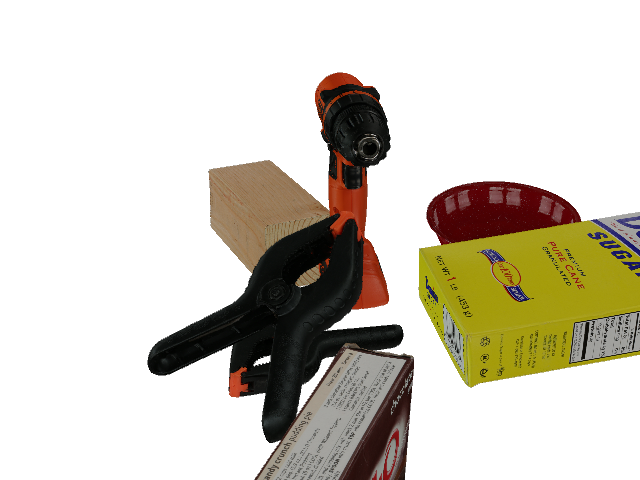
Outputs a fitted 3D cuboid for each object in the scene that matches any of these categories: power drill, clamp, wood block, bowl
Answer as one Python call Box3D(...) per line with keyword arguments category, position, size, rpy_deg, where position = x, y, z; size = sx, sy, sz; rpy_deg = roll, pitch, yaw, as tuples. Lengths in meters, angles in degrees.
Box3D(category="power drill", position=(0.030, -0.040, 0.917), size=(0.057, 0.188, 0.184), rpy_deg=(-2, 22, -4))
Box3D(category="clamp", position=(-0.019, 0.111, 1.127), size=(0.165, 0.036, 0.209), rpy_deg=(17, 29, 22))
Box3D(category="wood block", position=(-0.065, -0.023, 1.350), size=(0.090, 0.090, 0.206), rpy_deg=(-10, 26, -22))
Box3D(category="bowl", position=(0.192, -0.003, 1.133), size=(0.162, 0.055, 0.162), rpy_deg=(0, 31, 0))
Box3D(category="clamp", position=(-0.035, 0.047, 0.718), size=(0.120, 0.171, 0.039), rpy_deg=(18, -33, 25))

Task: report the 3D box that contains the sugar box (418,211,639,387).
Box3D(category="sugar box", position=(0.156, 0.030, 0.639), size=(0.176, 0.048, 0.093), rpy_deg=(-12, 35, -7))

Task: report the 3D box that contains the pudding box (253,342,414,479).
Box3D(category="pudding box", position=(0.007, 0.111, 0.463), size=(0.039, 0.090, 0.113), rpy_deg=(11, 30, 16))
